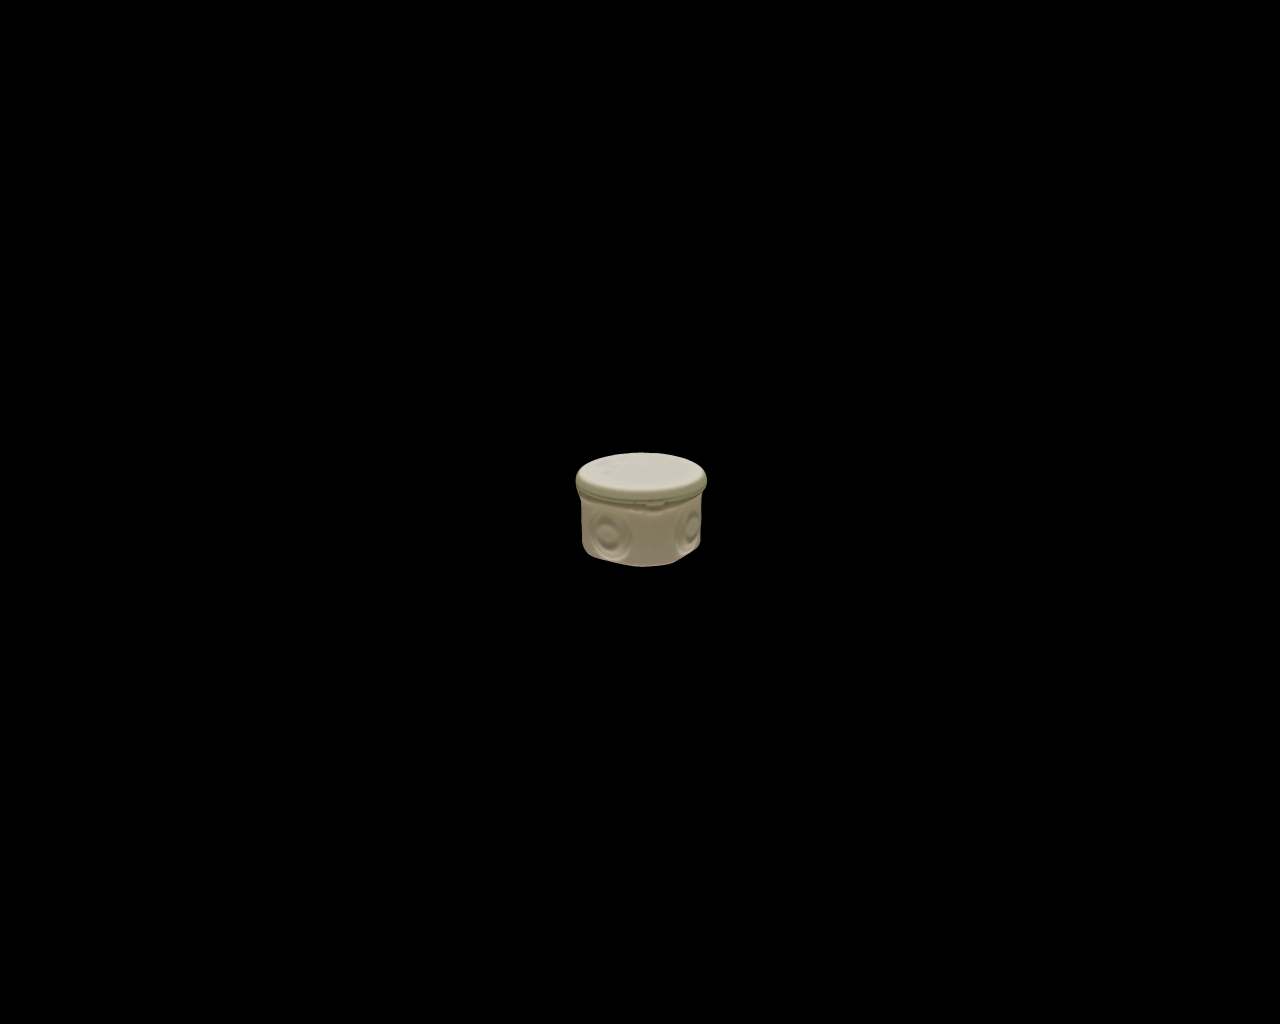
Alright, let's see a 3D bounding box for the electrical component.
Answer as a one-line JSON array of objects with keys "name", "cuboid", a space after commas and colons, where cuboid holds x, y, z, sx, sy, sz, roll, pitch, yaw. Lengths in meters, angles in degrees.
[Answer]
[{"name": "electrical component", "cuboid": [0.001, -0.003, 0.650, 0.080, 0.051, 0.080, 0, 19, 0]}]
